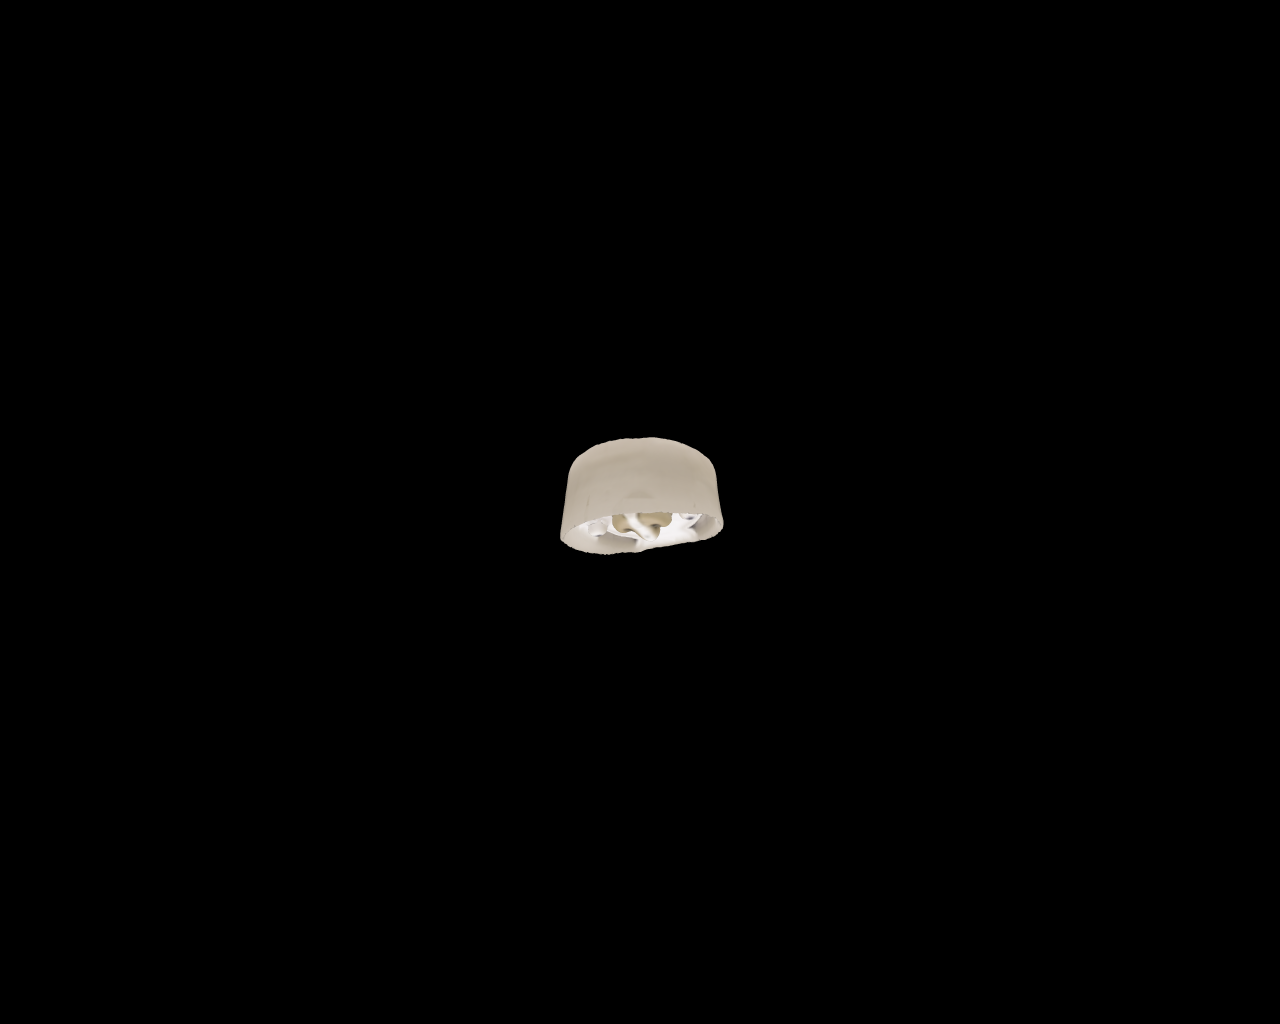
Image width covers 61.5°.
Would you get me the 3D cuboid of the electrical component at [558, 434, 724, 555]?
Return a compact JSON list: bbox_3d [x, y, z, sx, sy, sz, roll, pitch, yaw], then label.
[{"bbox_3d":[0.001,-0.003,0.650,0.099,0.064,0.099,0,-27,0],"label":"electrical component"}]
